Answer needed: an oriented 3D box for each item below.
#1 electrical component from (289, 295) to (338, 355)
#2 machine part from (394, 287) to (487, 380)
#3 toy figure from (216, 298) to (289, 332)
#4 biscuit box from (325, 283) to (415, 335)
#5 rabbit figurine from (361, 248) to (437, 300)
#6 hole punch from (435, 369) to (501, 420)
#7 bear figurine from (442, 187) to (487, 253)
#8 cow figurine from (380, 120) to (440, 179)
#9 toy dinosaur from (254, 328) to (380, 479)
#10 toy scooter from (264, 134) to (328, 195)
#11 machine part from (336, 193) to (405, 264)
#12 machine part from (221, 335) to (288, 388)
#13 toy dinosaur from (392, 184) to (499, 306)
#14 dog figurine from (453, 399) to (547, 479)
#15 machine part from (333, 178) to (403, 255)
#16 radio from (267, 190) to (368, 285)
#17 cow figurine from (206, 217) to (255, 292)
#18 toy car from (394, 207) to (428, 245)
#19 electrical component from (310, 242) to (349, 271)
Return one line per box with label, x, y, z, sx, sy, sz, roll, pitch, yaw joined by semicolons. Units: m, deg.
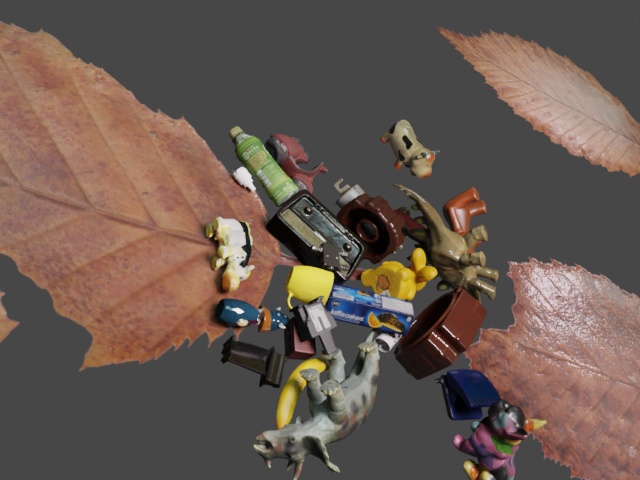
electrical component;-0.005;0.182;1.123;0.075;0.048;0.119;-22;82;-37
machine part;0.275;0.214;1.248;0.087;0.201;0.201;45;50;2
toy figure;-0.139;0.159;1.122;0.154;0.058;0.064;19;59;-27
biscuit box;0.110;0.159;1.229;0.203;0.062;0.059;13;26;-5
rabbit figurine;0.208;0.092;1.331;0.173;0.162;0.122;3;48;-50
hole punch;0.362;0.364;1.292;0.142;0.092;0.116;5;58;-26
bear figurine;0.419;-0.031;1.530;0.120;0.132;0.196;40;35;-46
cow figurine;0.269;-0.264;1.573;0.085;0.127;0.195;-12;68;-33
toy dinosaur;0.048;0.330;1.098;0.405;0.131;0.192;-21;111;-51
toy scooter;-0.052;-0.197;1.370;0.135;0.075;0.184;-26;82;-38
machine part;0.122;-0.029;1.321;0.179;0.179;0.056;48;46;1
machine part;-0.133;0.244;1.088;0.139;0.039;0.084;28;57;-17
toy dinosaur;0.324;0.033;1.358;0.470;0.199;0.105;62;37;-32
dog figurine;0.407;0.453;1.181;0.108;0.219;0.191;-13;70;-32
machine part;0.122;-0.059;1.396;0.243;0.079;0.079;48;50;1
radio;-0.003;-0.004;1.288;0.229;0.073;0.131;44;50;-3
cow figurine;-0.183;0.033;1.164;0.098;0.068;0.167;1;64;-38
toy car;0.274;-0.014;1.478;0.202;0.053;0.089;31;47;-19
electrical component;0.022;0.040;1.216;0.094;0.021;0.063;14;57;-25
